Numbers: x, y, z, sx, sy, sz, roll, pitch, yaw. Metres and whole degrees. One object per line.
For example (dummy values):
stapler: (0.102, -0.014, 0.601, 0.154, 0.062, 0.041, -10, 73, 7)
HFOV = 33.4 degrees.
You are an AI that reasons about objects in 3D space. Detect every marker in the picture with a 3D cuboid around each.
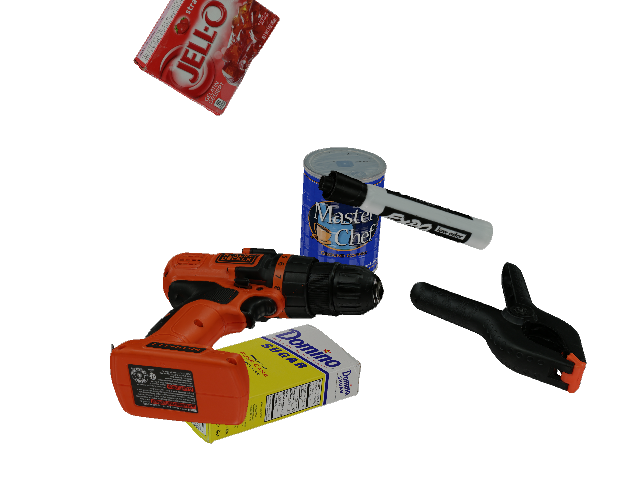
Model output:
marker: (0.054, -0.019, 0.668, 0.121, 0.020, 0.020, 17, -7, -23)

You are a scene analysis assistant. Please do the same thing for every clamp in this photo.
clamp: (0.175, 0.070, 0.937, 0.120, 0.039, 0.172, -23, 43, -32)

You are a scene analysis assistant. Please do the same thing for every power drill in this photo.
power drill: (-0.059, 0.066, 0.807, 0.185, 0.057, 0.187, 1, 24, 19)

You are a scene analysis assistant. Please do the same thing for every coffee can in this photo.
coffee can: (0.027, -0.034, 1.343, 0.103, 0.140, 0.103, 2, 27, -1)

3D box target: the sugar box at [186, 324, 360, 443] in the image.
sugar box: (-0.057, 0.136, 1.049, 0.175, 0.048, 0.093, -16, 32, -32)

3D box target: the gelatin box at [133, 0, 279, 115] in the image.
gelatin box: (-0.085, -0.150, 0.797, 0.073, 0.089, 0.030, 29, 6, -33)
